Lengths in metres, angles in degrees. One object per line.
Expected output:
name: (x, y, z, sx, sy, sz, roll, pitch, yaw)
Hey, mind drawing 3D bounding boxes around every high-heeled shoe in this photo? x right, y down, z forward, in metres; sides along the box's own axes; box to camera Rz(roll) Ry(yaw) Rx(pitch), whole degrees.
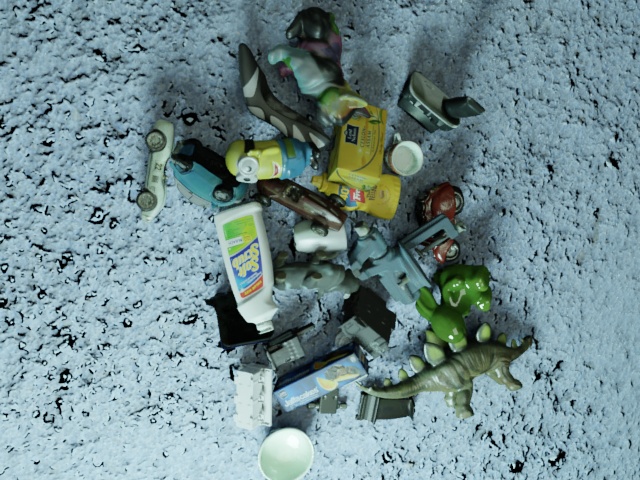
high-heeled shoe: (-0.070, -0.278, 1.074, 0.145, 0.086, 0.248, -12, 116, 6)

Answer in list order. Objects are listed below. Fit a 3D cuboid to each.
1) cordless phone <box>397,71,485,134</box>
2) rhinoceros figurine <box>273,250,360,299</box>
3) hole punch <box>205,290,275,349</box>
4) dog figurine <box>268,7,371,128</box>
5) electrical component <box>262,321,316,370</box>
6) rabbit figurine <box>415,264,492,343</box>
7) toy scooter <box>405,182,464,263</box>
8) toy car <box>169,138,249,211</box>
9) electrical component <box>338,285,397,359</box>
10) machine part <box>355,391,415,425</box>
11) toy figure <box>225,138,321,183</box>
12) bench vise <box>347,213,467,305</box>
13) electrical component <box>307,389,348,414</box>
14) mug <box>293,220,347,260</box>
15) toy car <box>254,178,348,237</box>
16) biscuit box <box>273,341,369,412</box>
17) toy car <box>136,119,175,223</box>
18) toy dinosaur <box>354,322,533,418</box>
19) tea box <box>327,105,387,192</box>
cordless phone: (0.252, -0.290, 1.113, 0.146, 0.184, 0.088, 36, 90, -15)
rhinoceros figurine: (-0.012, 0.080, 1.120, 0.190, 0.112, 0.073, 3, 52, -2)
hole punch: (-0.158, 0.164, 1.111, 0.142, 0.092, 0.116, -9, 69, -11)
dog figurine: (0.022, -0.328, 1.053, 0.219, 0.108, 0.191, 37, 89, 11)
electrical component: (-0.060, 0.220, 1.138, 0.119, 0.075, 0.047, -25, 99, -14)
rabbit figurine: (0.283, 0.137, 1.169, 0.159, 0.121, 0.170, 14, 57, 22)
toy scooter: (0.247, -0.037, 1.193, 0.135, 0.075, 0.183, -2, 100, -12)
toy car: (-0.227, -0.115, 1.048, 0.161, 0.109, 0.103, 30, 126, -21)
electrical component: (0.104, 0.165, 1.148, 0.115, 0.134, 0.058, 41, 123, -16)
machine part: (0.152, 0.377, 1.220, 0.139, 0.039, 0.084, 8, 97, -14)
toy figure: (-0.093, -0.157, 1.042, 0.180, 0.089, 0.082, -12, 122, -22)
bench vise: (0.183, 0.015, 1.111, 0.241, 0.129, 0.223, -33, 102, 10)
electrical component: (0.018, 0.352, 1.194, 0.094, 0.021, 0.063, 7, 93, -14)
mug: (-0.002, -0.003, 1.137, 0.107, 0.081, 0.109, -7, 134, -6)
toy car: (-0.040, -0.082, 1.088, 0.202, 0.053, 0.089, 29, 74, 15)
biscuit box: (0.001, 0.287, 1.130, 0.203, 0.063, 0.059, -29, 101, 12)
toy car: (-0.316, -0.132, 1.040, 0.056, 0.073, 0.201, 8, 93, -14)
toy dinosaur: (0.305, 0.292, 1.224, 0.471, 0.105, 0.198, -19, 92, -21)
tea box: (0.077, -0.195, 1.107, 0.098, 0.068, 0.169, 12, 69, -16)
